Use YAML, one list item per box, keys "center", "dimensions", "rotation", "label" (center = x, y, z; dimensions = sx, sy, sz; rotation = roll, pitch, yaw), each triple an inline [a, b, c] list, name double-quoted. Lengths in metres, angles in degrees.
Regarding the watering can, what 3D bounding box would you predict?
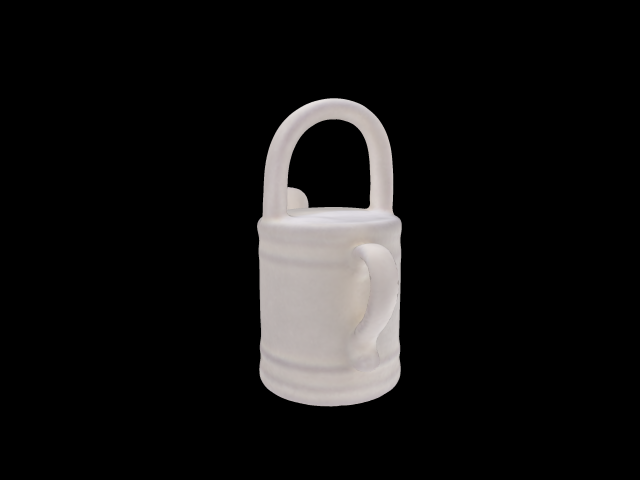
- center: [0.002, 0.002, 0.399]
  dimensions: [0.172, 0.194, 0.101]
  rotation: [10, 14, 44]
  label: "watering can"
